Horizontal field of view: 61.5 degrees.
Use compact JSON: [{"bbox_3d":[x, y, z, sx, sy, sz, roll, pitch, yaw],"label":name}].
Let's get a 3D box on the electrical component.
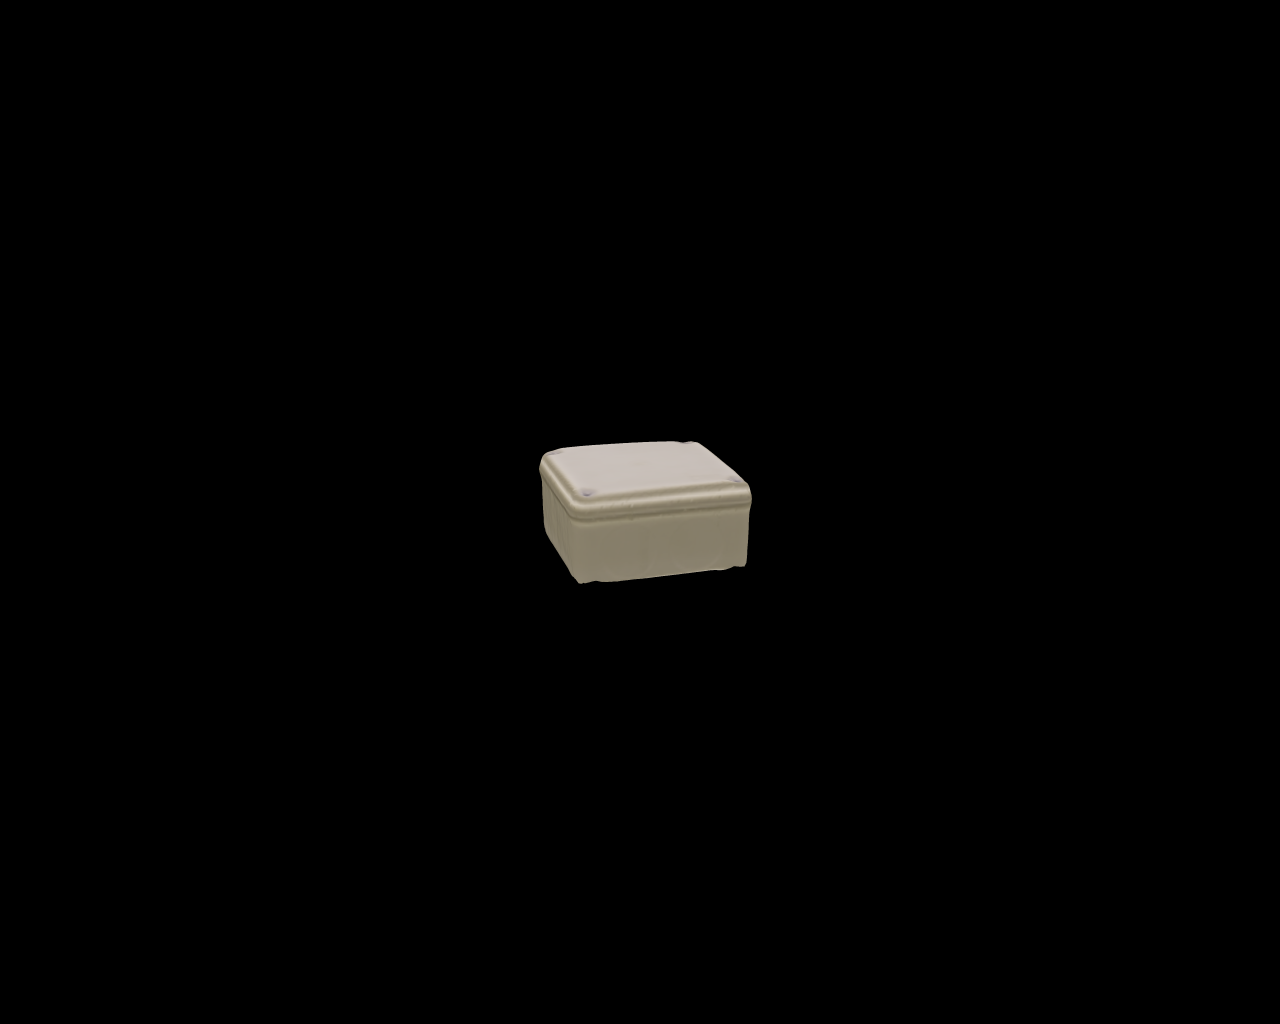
[{"bbox_3d":[0.001,-0.003,0.650,0.109,0.056,0.109,-5,19,-15],"label":"electrical component"}]
